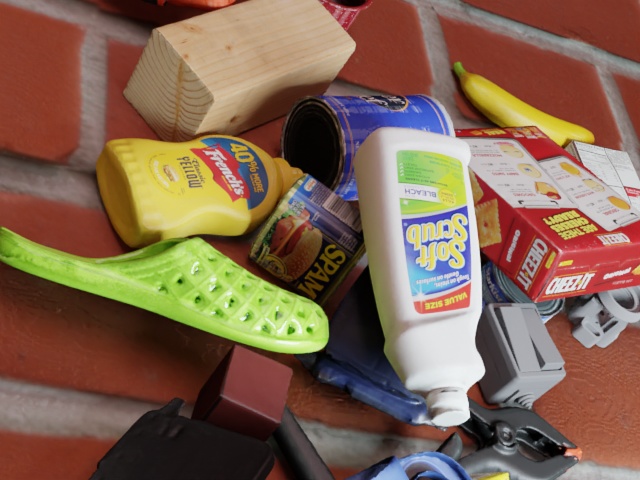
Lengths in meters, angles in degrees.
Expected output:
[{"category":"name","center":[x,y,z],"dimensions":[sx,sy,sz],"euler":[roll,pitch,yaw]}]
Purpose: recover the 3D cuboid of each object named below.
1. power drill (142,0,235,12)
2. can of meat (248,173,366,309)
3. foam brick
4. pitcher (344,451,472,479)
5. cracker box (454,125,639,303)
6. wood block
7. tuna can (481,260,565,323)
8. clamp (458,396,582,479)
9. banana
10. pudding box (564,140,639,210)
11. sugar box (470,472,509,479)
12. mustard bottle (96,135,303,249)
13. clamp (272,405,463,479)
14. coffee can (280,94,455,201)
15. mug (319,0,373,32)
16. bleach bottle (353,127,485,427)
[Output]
[{"category":"power drill","center":[-0.136,-0.290,1.094],"dimensions":[0.185,0.057,0.187],"euler":[21,36,18]},{"category":"can of meat","center":[-0.006,0.001,0.934],"dimensions":[0.084,0.102,0.057],"euler":[36,44,0]},{"category":"foam brick","center":[-0.062,0.126,0.813],"dimensions":[0.051,0.078,0.053],"euler":[25,46,-11]},{"category":"pitcher","center":[0.068,0.269,0.701],"dimensions":[0.243,0.149,0.144],"euler":[55,19,7]},{"category":"cracker box","center":[0.217,-0.032,1.084],"dimensions":[0.163,0.072,0.214],"euler":[-6,40,-35]},{"category":"wood block","center":[-0.073,-0.166,1.033],"dimensions":[0.090,0.091,0.205],"euler":[50,45,11]},{"category":"tuna can","center":[0.202,0.049,1.076],"dimensions":[0.086,0.034,0.086],"euler":[17,48,-20]},{"category":"clamp","center":[0.149,0.185,0.930],"dimensions":[0.171,0.039,0.120],"euler":[20,54,-10]},{"category":"banana","center":[0.243,-0.149,1.260],"dimensions":[0.197,0.037,0.069],"euler":[28,47,-10]},{"category":"pudding box","center":[0.334,-0.059,1.246],"dimensions":[0.089,0.039,0.113],"euler":[7,50,-27]},{"category":"sugar box","center":[0.122,0.270,0.798],"dimensions":[0.093,0.048,0.176],"euler":[-6,81,-42]},{"category":"mustard bottle","center":[-0.095,-0.048,0.946],"dimensions":[0.191,0.058,0.096],"euler":[-8,60,-37]},{"category":"clamp","center":[0.044,0.226,0.819],"dimensions":[0.164,0.036,0.210],"euler":[5,56,-16]},{"category":"coffee can","center":[0.047,-0.090,1.039],"dimensions":[0.140,0.103,0.103],"euler":[-6,59,-36]},{"category":"mug","center":[0.007,-0.258,1.165],"dimensions":[0.117,0.082,0.093],"euler":[-22,69,-42]},{"category":"bleach bottle","center":[0.090,0.028,0.855],"dimensions":[0.102,0.068,0.251],"euler":[8,54,-23]}]
